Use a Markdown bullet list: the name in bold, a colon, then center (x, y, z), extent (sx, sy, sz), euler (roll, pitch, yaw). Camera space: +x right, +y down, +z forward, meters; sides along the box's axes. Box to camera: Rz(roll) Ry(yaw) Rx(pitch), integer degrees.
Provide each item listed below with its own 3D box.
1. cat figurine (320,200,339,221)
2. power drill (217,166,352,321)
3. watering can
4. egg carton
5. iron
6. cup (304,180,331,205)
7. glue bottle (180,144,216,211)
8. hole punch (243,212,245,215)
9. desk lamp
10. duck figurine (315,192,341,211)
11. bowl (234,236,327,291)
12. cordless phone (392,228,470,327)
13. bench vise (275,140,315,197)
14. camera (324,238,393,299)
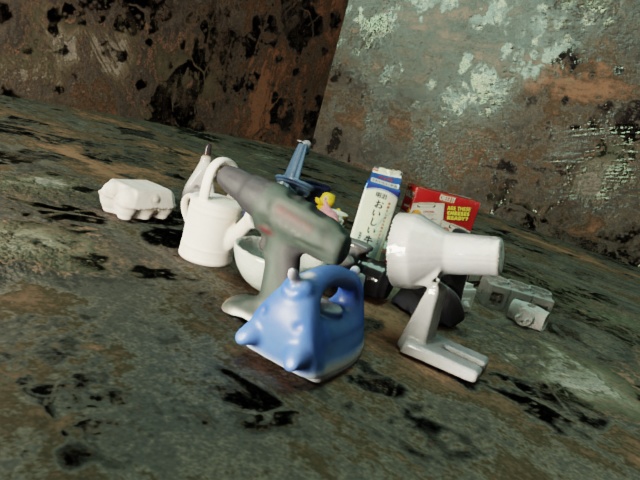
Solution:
- **cat figurine**: center (0.008, -0.041, 1.390), extent (0.067, 0.118, 0.127), euler (14, 13, -7)
- **power drill**: center (-0.075, 0.017, 0.851), extent (0.229, 0.208, 0.076), euler (20, 14, 17)
- **watering can**: center (-0.184, -0.055, 1.054), extent (0.172, 0.194, 0.101), euler (17, 13, 7)
- **egg carton**: center (-0.388, -0.086, 1.226), extent (0.107, 0.069, 0.151), euler (23, 15, 28)
- **iron**: center (0.009, 0.093, 0.782), extent (0.118, 0.141, 0.259), euler (23, 15, 28)
- **cup**: center (-0.023, -0.132, 1.782), extent (0.092, 0.095, 0.117), euler (13, 13, -9)
- **glue bottle**: center (-0.279, -0.143, 1.359), extent (0.078, 0.173, 0.037), euler (10, 14, -22)
- **hole punch**: center (-0.182, -0.106, 1.497), extent (0.101, 0.091, 0.109), euler (16, 13, 3)
- **desk lamp**: center (0.189, 0.077, 0.894), extent (0.202, 0.213, 0.118), euler (21, 14, 22)
- **duck figurine**: center (0.022, -0.100, 1.719), extent (0.105, 0.086, 0.077), euler (7, 15, -31)
- **bowl**: center (-0.076, 0.053, 0.997), extent (0.167, 0.075, 0.167), euler (15, 13, -3)
- **cordless phone**: center (0.222, 0.057, 1.080), extent (0.094, 0.185, 0.147), euler (5, 17, -39)
- **bench vise**: center (-0.067, -0.173, 1.626), extent (0.121, 0.220, 0.207), euler (14, 13, -6)
- **camera**: center (0.072, 0.056, 1.097), extent (0.136, 0.101, 0.143), euler (20, 14, 20)
